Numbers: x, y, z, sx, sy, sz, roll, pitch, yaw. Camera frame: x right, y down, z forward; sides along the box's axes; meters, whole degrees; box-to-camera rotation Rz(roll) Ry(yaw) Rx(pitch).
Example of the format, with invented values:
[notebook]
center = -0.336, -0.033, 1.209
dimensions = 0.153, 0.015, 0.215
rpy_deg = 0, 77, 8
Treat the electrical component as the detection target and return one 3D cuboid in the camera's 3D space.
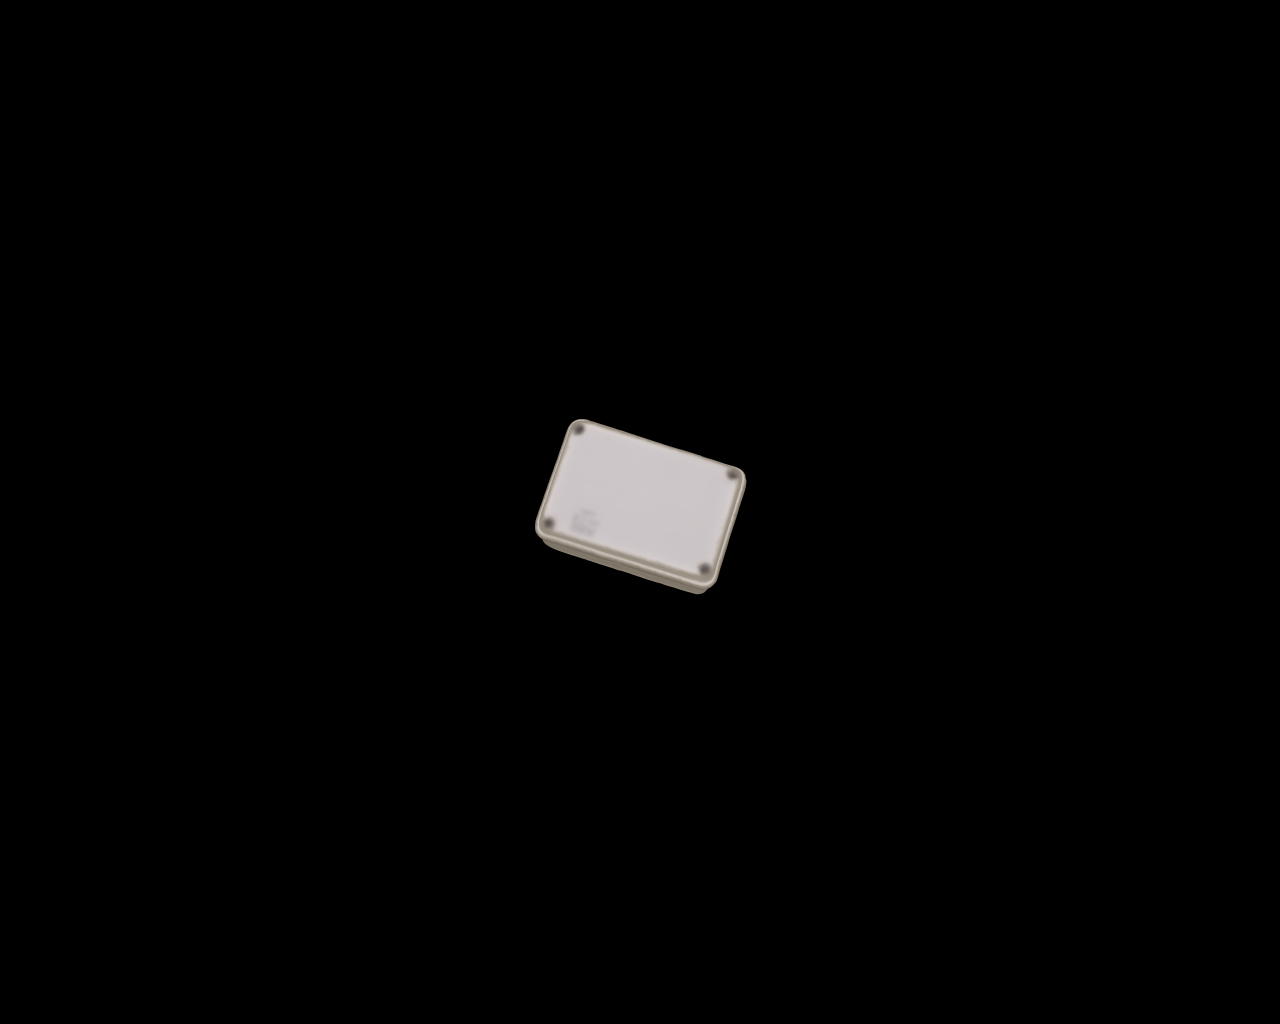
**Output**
[electrical component]
center = 0.001, -0.003, 0.650
dimensions = 0.113, 0.078, 0.057
rpy_deg = 18, -11, 4
